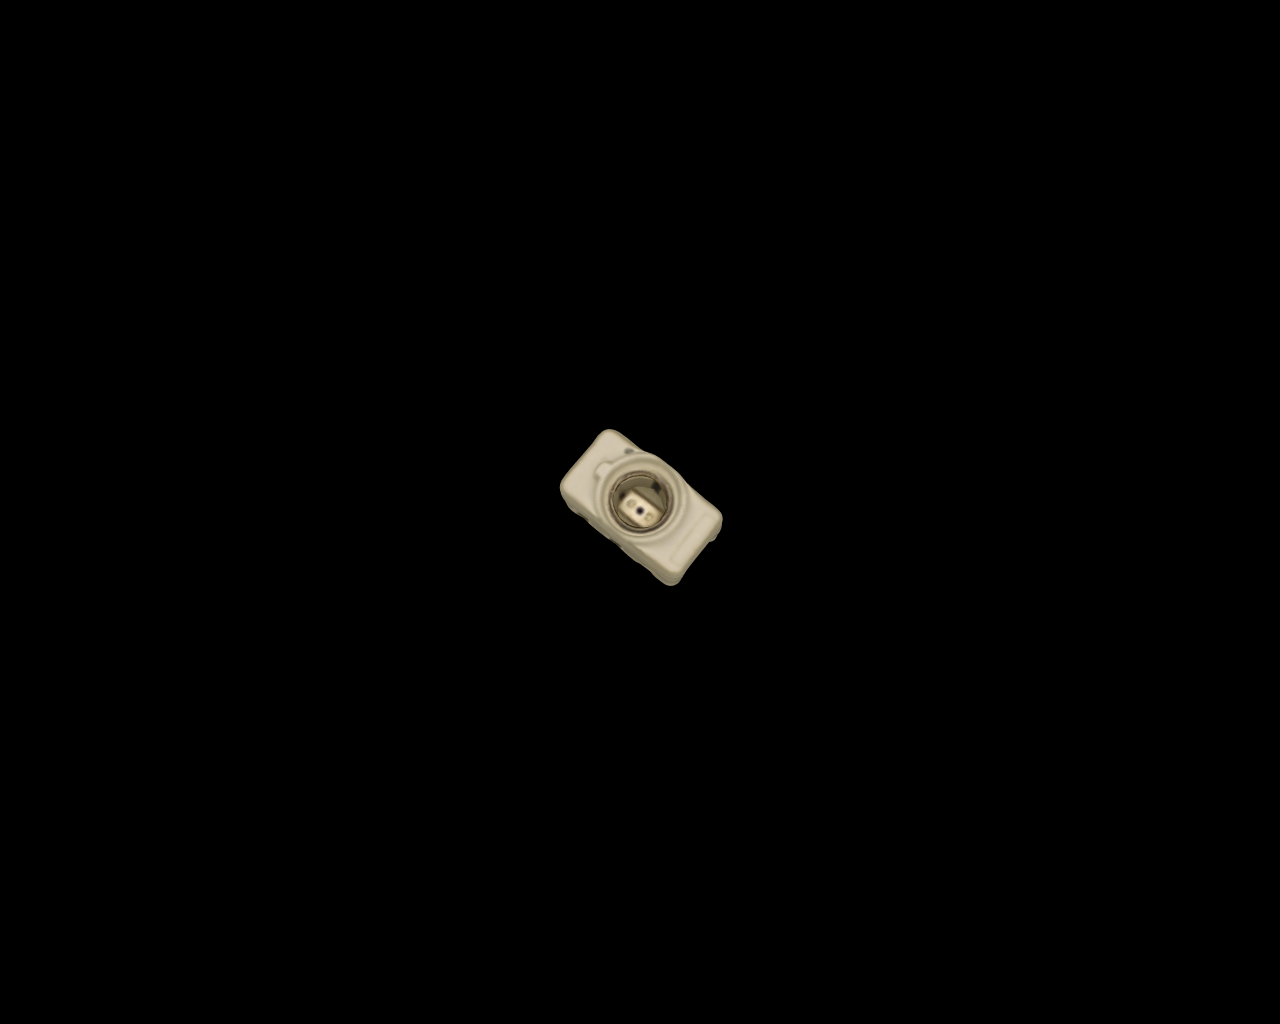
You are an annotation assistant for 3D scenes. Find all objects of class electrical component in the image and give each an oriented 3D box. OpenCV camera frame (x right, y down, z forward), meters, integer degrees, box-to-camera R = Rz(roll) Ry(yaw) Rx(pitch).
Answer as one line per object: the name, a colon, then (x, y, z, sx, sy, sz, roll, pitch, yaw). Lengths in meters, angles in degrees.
electrical component: (0.001, -0.003, 0.650, 0.089, 0.050, 0.055, 38, -9, 7)
